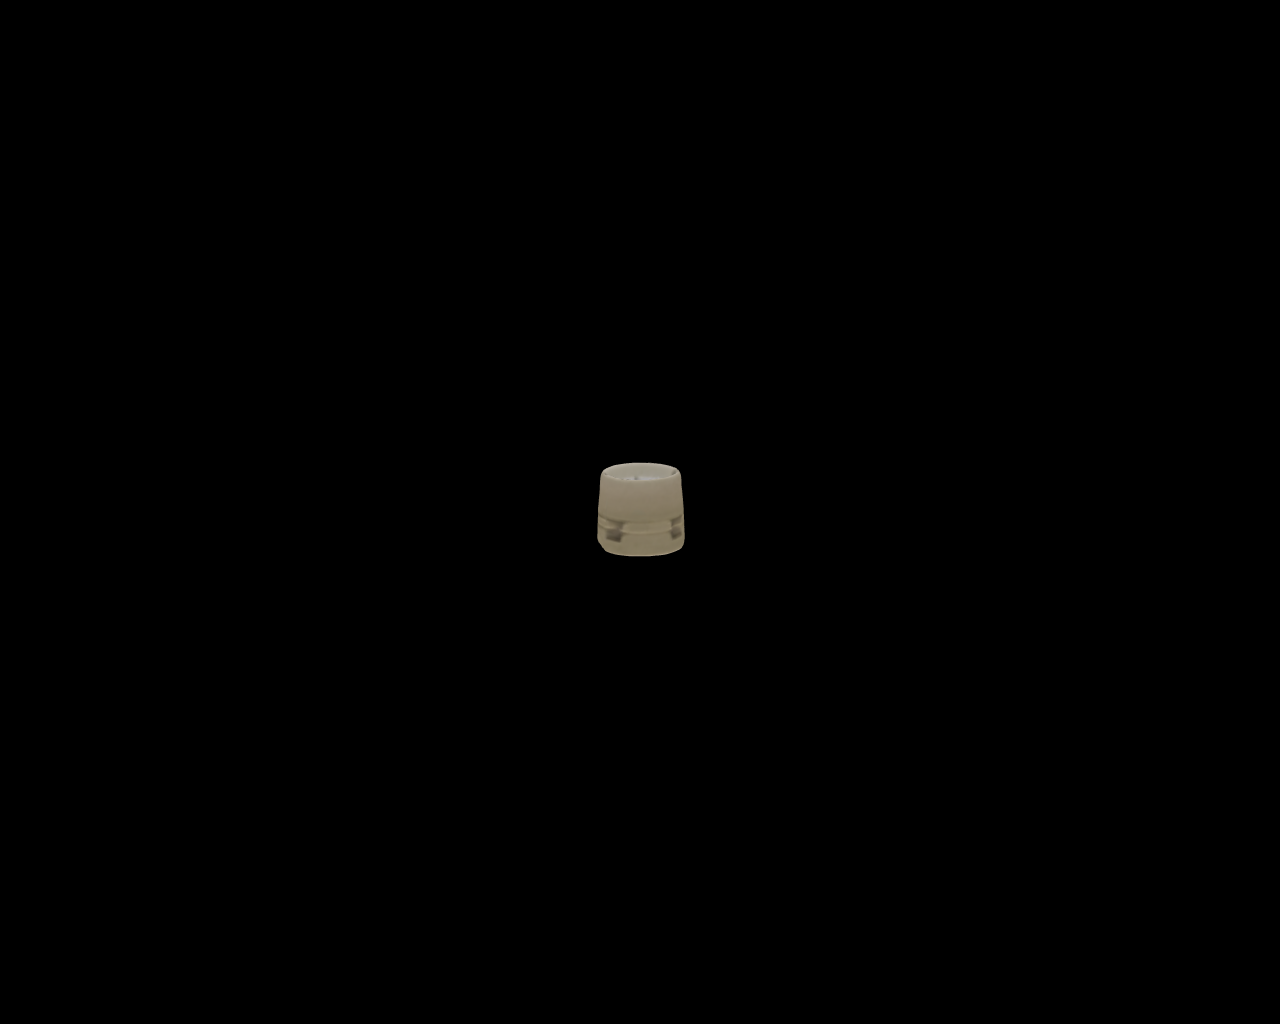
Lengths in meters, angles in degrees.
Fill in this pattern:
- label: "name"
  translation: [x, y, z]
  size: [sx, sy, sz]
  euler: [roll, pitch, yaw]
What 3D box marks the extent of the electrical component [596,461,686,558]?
- label: "electrical component"
  translation: [0.001, -0.003, 0.650]
  size: [0.055, 0.047, 0.055]
  euler: [0, 16, 0]
